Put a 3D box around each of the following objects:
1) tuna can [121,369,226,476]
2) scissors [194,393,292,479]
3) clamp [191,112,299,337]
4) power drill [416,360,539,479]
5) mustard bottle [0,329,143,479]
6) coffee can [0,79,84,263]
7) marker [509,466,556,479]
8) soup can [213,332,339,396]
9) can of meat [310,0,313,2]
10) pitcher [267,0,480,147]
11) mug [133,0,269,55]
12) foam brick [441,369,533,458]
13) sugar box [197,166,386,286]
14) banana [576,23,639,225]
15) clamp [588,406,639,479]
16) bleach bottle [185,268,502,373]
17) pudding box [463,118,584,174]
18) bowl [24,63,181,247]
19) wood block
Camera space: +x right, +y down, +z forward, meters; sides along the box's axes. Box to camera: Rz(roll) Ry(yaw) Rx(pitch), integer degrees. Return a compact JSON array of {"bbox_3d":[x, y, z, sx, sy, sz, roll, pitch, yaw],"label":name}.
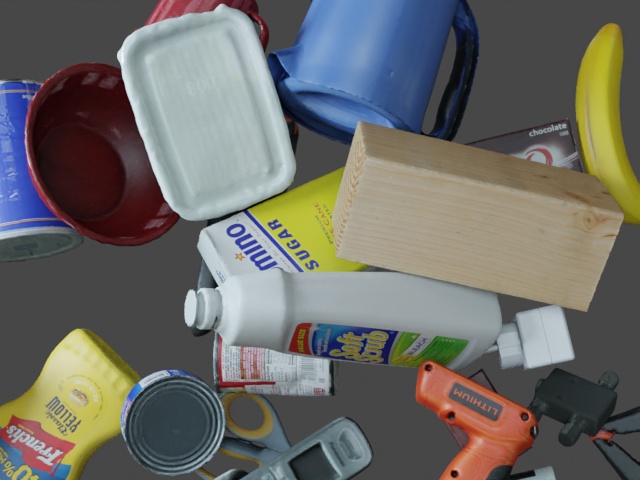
[{"bbox_3d":[-0.125,0.153,0.903,0.086,0.034,0.086,-2,96,-17],"label":"tuna can"},{"bbox_3d":[-0.014,0.183,0.930,0.202,0.016,0.096,5,81,6],"label":"scissors"},{"bbox_3d":[-0.090,-0.027,0.957,0.210,0.036,0.165,-40,72,-3],"label":"clamp"},{"bbox_3d":[0.073,0.193,0.836,0.184,0.057,0.187,26,78,12],"label":"power drill"},{"bbox_3d":[-0.242,0.175,0.931,0.096,0.058,0.191,44,88,3],"label":"mustard bottle"},{"bbox_3d":[-0.271,-0.059,0.949,0.103,0.103,0.140,-11,80,3],"label":"coffee can"},{"bbox_3d":[0.140,0.214,0.909,0.121,0.020,0.020,-13,80,4],"label":"marker"},{"bbox_3d":[-0.036,0.100,0.919,0.102,0.068,0.068,1,81,5],"label":"soup can"},{"bbox_3d":[-0.018,-0.280,0.983,0.084,0.057,0.102,26,84,7],"label":"can of meat"},{"bbox_3d":[0.067,-0.202,0.933,0.145,0.149,0.243,16,77,20],"label":"pitcher"},{"bbox_3d":[-0.098,-0.190,0.958,0.117,0.093,0.081,24,78,25],"label":"mug"},{"bbox_3d":[0.136,0.155,0.901,0.051,0.053,0.078,-32,80,0],"label":"foam brick"},{"bbox_3d":[-0.006,0.001,0.913,0.176,0.048,0.093,-25,75,-23],"label":"sugar box"},{"bbox_3d":[0.256,-0.096,0.937,0.069,0.037,0.198,-5,80,-36],"label":"banana"},{"bbox_3d":[0.314,0.175,0.888,0.171,0.039,0.120,24,82,9],"label":"clamp"},{"bbox_3d":[0.014,0.062,0.847,0.250,0.103,0.068,4,61,-24],"label":"bleach bottle"},{"bbox_3d":[0.174,-0.048,0.937,0.113,0.039,0.090,-14,80,3],"label":"pudding box"},{"bbox_3d":[-0.190,-0.066,0.913,0.055,0.161,0.162,-21,76,45],"label":"bowl"},{"bbox_3d":[0.121,-0.020,0.856,0.206,0.090,0.091,12,113,-7],"label":"wood block"}]
